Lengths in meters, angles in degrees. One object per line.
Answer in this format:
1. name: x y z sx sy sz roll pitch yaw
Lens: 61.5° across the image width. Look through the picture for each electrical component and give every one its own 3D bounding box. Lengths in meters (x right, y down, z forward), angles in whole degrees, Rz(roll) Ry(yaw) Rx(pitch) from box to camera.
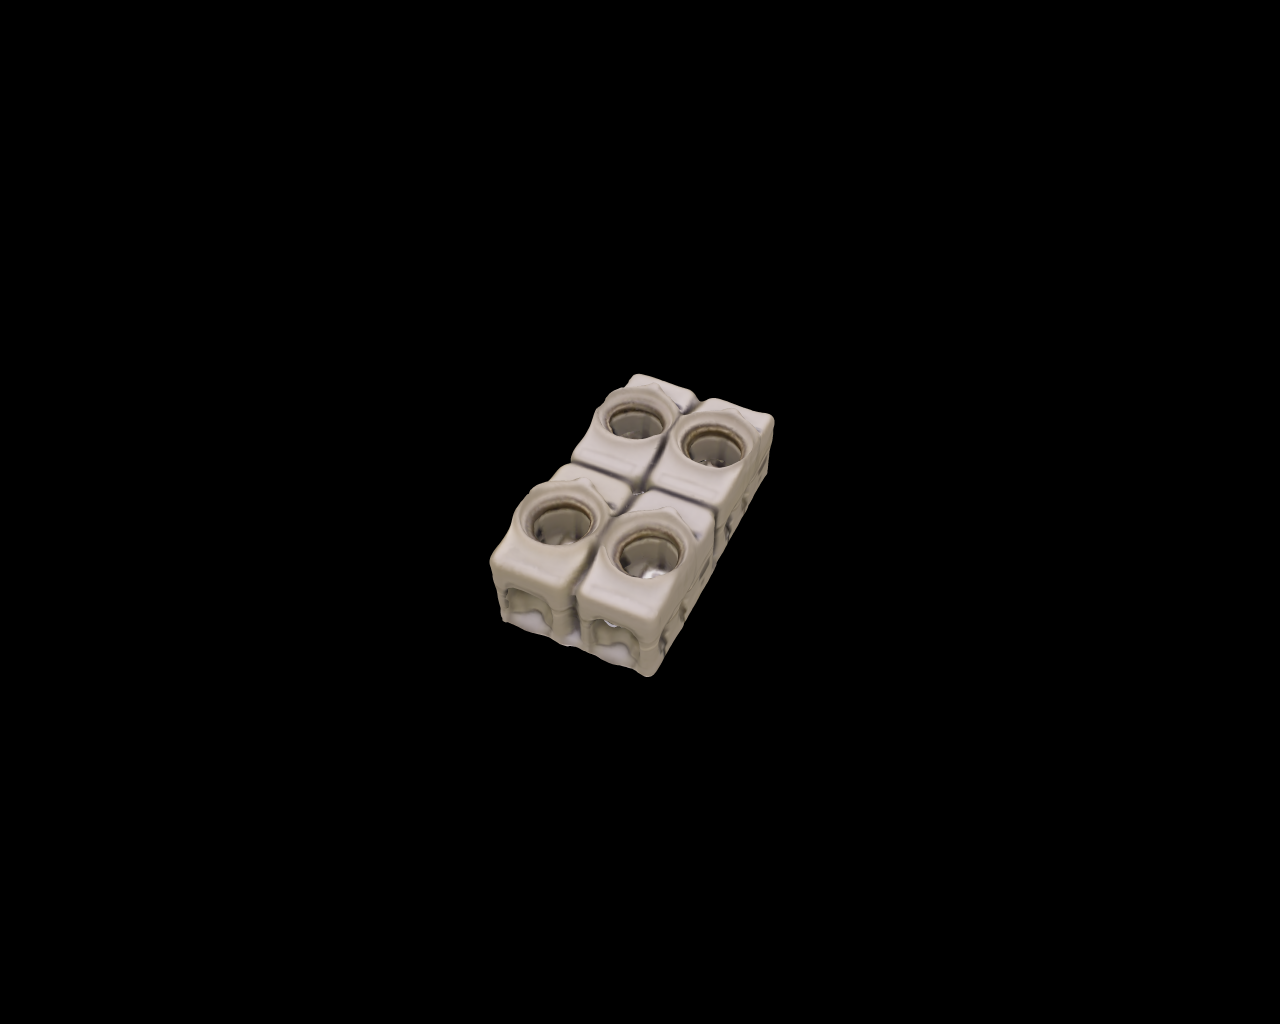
1. electrical component: 0.001 -0.003 0.650 0.105 0.060 0.186 20 50 17
